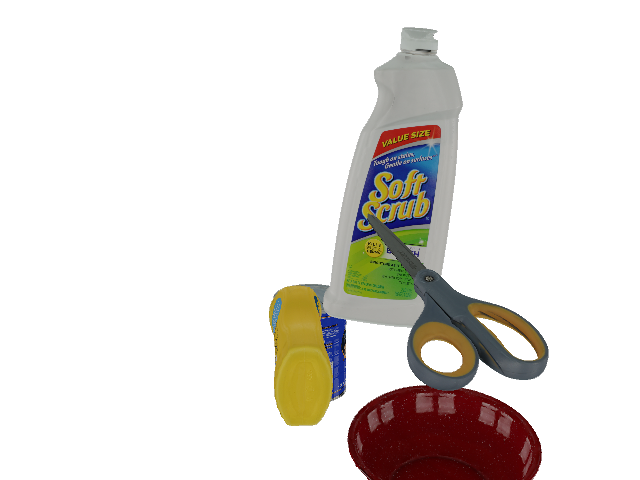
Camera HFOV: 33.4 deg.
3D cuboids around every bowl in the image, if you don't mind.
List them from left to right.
[{"bbox_3d":[0.103,0.190,0.904,0.162,0.055,0.162,0,28,0],"label":"bowl"}]

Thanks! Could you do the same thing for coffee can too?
[{"bbox_3d":[-0.014,0.143,1.496,0.103,0.140,0.103,0,18,0],"label":"coffee can"}]

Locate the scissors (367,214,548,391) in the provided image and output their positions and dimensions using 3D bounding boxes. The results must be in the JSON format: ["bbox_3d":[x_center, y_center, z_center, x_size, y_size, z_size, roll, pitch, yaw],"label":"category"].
[{"bbox_3d":[0.063,0.040,0.719,0.096,0.016,0.202,-23,40,-31],"label":"scissors"}]

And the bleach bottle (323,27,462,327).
[{"bbox_3d":[0.064,-0.055,0.914,0.102,0.251,0.068,7,16,8],"label":"bleach bottle"}]

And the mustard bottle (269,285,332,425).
[{"bbox_3d":[-0.024,0.102,1.120,0.058,0.096,0.191,-2,27,-4],"label":"mustard bottle"}]
